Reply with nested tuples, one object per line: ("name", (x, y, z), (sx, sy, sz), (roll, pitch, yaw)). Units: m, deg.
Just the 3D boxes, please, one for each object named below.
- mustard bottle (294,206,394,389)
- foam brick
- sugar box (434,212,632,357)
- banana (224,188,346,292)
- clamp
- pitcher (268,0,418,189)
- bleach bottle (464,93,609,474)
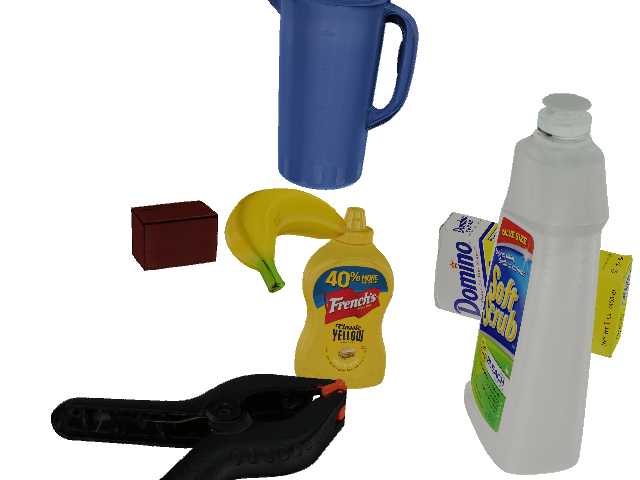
("mustard bottle", (0.028, 0.059, 1.125), (0.096, 0.192, 0.058), (3, 15, -10))
("foam brick", (-0.148, -0.006, 1.082), (0.078, 0.051, 0.053), (-7, 22, -22))
("sugar box", (0.195, 0.040, 0.998), (0.176, 0.093, 0.048), (13, 34, 22))
("banana", (-0.030, -0.009, 0.819), (0.037, 0.069, 0.197), (-33, 2, 21))
("clamp", (-0.056, 0.116, 0.597), (0.171, 0.039, 0.120), (-9, 35, -20))
("pitcher", (0.019, -0.189, 1.310), (0.144, 0.243, 0.149), (-9, 29, -27))
("bleach bottle", (0.141, 0.025, 0.685), (0.068, 0.251, 0.102), (-4, 30, -8))
